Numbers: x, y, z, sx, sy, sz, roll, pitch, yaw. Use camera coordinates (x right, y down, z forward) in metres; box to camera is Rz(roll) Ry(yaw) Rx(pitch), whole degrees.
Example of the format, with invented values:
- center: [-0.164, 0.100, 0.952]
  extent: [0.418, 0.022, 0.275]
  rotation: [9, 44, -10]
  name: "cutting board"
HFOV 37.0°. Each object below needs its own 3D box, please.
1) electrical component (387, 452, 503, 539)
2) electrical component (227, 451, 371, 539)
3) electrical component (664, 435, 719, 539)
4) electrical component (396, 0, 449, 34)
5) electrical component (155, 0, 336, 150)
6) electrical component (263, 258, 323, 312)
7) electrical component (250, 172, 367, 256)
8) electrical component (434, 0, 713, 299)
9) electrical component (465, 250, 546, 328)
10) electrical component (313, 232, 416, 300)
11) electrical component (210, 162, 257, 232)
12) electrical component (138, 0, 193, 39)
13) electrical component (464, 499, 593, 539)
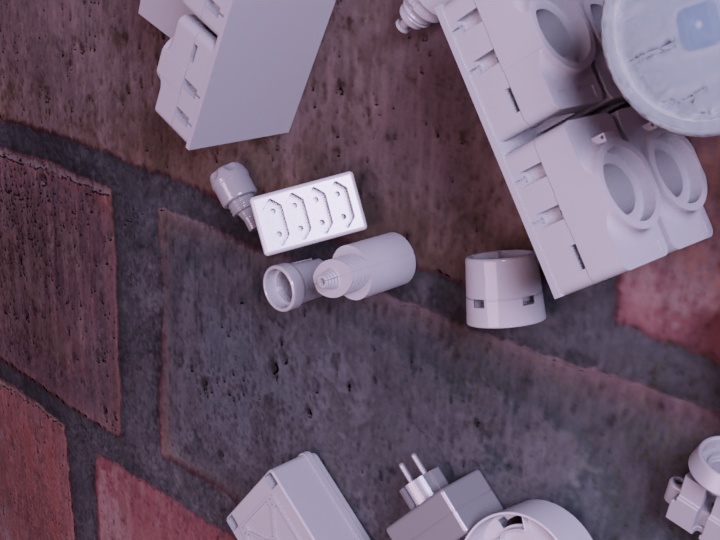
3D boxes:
- center: [0.056, 0.181, 0.852]
  extent: [0.075, 0.047, 0.083]
  rotation: [58, 135, 15]
  name: "electrical component"
- center: [-0.057, 0.240, 0.982]
  extent: [0.108, 0.056, 0.108]
  rotation: [55, 135, 18]
  name: "electrical component"
- center: [0.225, 0.137, 0.667]
  extent: [0.066, 0.048, 0.055]
  rotation: [32, 132, 35]
  name: "electrical component"
- center: [0.052, -0.191, 0.742]
  extent: [0.078, 0.040, 0.040]
  rotation: [-37, 76, 46]
  name: "electrical component"
- center: [-0.085, -0.193, 0.835]
  extent: [0.060, 0.105, 0.186]
  rotation: [45, 130, 27]
  name: "electrical component"
- center: [-0.052, 0.011, 0.910]
  extent: [0.040, 0.046, 0.040]
  rotation: [17, 114, 42]
  name: "electrical component"
- center: [-0.043, -0.044, 0.870]
  extent: [0.076, 0.083, 0.047]
  rotation: [-169, 64, -85]
  name: "electrical component"
- center: [0.133, -0.090, 0.643]
  extent: [0.060, 0.105, 0.186]
  rotation: [-27, 83, 47]
  name: "electrical component"
- center: [0.100, 0.012, 0.749]
  extent: [0.055, 0.055, 0.047]
  rotation: [2, 100, 46]
  name: "electrical component"
- center: [0.000, 0.000, 0.827]
  extent: [0.043, 0.081, 0.043]
  rotation: [17, 114, 42]
  name: "electrical component"
- center: [-0.106, -0.063, 0.950]
  extent: [0.035, 0.035, 0.061]
  rotation: [-36, 79, 46]
  name: "electrical component"
- center: [-0.119, -0.262, 0.879]
  extent: [0.089, 0.062, 0.150]
  rotation: [40, 128, 30]
  name: "electrical component"
- center: [0.124, 0.220, 0.783]
  extent: [0.099, 0.064, 0.099]
  rotation: [17, 114, 42]
  name: "electrical component"
